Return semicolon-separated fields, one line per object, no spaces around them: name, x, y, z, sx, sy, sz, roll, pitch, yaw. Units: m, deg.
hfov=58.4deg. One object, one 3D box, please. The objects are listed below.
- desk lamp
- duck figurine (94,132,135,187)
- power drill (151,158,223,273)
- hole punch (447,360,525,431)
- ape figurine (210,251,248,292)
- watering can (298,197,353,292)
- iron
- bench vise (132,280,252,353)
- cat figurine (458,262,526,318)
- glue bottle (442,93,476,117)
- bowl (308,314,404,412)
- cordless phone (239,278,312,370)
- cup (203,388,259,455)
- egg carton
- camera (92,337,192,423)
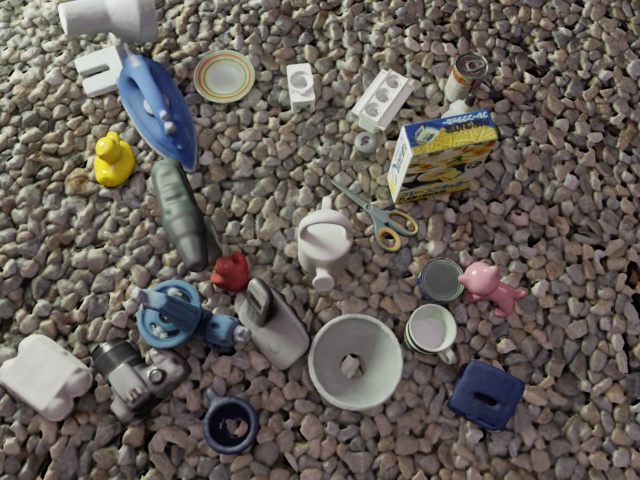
desk lamp;-0.413;-0.407;1.144;0.203;0.213;0.118;-23;73;-9
duck figurine;-0.414;-0.163;1.129;0.077;0.086;0.104;11;71;3
power drill;-0.233;-0.022;1.022;0.075;0.208;0.229;-22;73;-8
hole punch;0.289;0.273;0.999;0.108;0.091;0.101;24;72;7
ape figurine;-0.169;0.056;1.059;0.078;0.092;0.076;-28;74;-10
watering can;0.012;0.004;1.028;0.101;0.194;0.173;-18;73;-7
iron;-0.320;-0.264;1.136;0.119;0.141;0.258;-29;75;-11
bench vise;-0.222;0.120;0.969;0.207;0.220;0.121;-2;71;-2
cat figurine;0.314;0.083;1.050;0.127;0.118;0.067;23;72;6
glue bottle;0.277;-0.239;1.128;0.037;0.173;0.078;-33;75;-11
bowl;0.062;0.220;1.019;0.167;0.075;0.167;1;71;-1
cordless phone;-0.079;0.140;0.984;0.094;0.185;0.147;-40;77;-13
cup;-0.154;0.305;0.974;0.092;0.095;0.117;-35;76;-12
egg carton;-0.477;0.239;1.001;0.150;0.069;0.107;31;73;9
camera;-0.321;0.224;0.994;0.143;0.101;0.136;-40;77;-13
